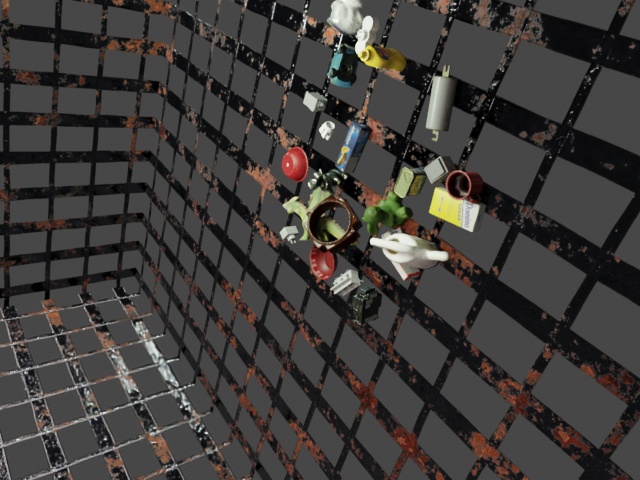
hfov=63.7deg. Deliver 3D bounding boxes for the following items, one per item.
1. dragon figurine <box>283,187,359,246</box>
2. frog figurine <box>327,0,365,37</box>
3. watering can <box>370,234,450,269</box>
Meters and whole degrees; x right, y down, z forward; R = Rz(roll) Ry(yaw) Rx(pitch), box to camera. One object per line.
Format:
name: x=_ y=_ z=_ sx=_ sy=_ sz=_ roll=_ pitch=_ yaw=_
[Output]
dragon figurine: x=0.007 y=-0.109 z=2.169 sx=0.410 sy=0.122 sz=0.242 roll=5 pitch=92 yaw=37
frog figurine: x=0.111 y=-0.853 z=1.924 sx=0.137 sy=0.125 sz=0.156 roll=37 pitch=119 yaw=1
watering can: x=0.326 y=0.043 z=1.701 sx=0.349 sy=0.223 sz=0.104 roll=14 pitch=90 yaw=48
